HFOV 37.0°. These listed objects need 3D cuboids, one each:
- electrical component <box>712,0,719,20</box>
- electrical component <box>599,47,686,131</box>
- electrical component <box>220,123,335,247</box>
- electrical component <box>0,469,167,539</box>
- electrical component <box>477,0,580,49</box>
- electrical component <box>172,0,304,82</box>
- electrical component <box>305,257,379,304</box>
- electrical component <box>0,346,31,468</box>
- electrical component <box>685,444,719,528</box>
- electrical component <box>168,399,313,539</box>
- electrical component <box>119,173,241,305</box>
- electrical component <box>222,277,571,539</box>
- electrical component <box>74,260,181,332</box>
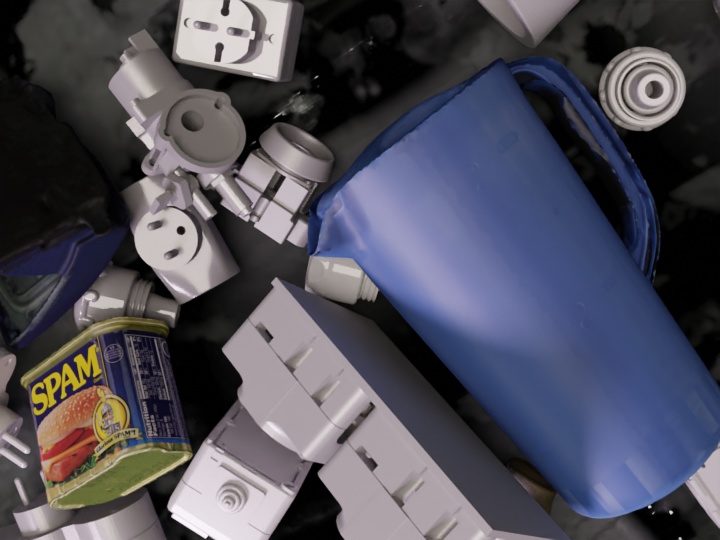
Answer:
[{"bbox_3d":[0.231,-0.124,0.558,0.057,0.113,0.078,-25,96,14],"label":"electrical component"},{"bbox_3d":[0.159,-0.100,0.598,0.048,0.062,0.048,1,100,7],"label":"electrical component"},{"bbox_3d":[-0.047,-0.054,0.644,0.066,0.048,0.055,34,110,1],"label":"electrical component"},{"bbox_3d":[-0.201,0.166,0.699,0.138,0.052,0.073,-18,97,11],"label":"electrical component"},{"bbox_3d":[0.082,-0.180,0.574,0.060,0.108,0.108,-40,92,7],"label":"electrical component"},{"bbox_3d":[-0.074,-0.137,0.616,0.066,0.076,0.047,12,101,6],"label":"electrical component"},{"bbox_3d":[0.000,0.000,0.647,0.062,0.043,0.043,13,101,-4],"label":"electrical component"},{"bbox_3d":[-0.235,0.097,0.665,0.074,0.052,0.138,33,137,4],"label":"electrical component"},{"bbox_3d":[0.234,0.102,0.627,0.096,0.061,0.061,-35,95,5],"label":"electrical component"},{"bbox_3d":[-0.072,0.129,0.652,0.062,0.096,0.061,32,106,1],"label":"electrical component"},{"bbox_3d":[-0.111,-0.020,0.640,0.043,0.079,0.077,-29,95,5],"label":"electrical component"},{"bbox_3d":[0.015,0.097,0.584,0.060,0.105,0.186,-49,56,9],"label":"electrical component"},{"bbox_3d":[-0.144,0.021,0.671,0.062,0.048,0.048,13,101,-3],"label":"electrical component"}]
